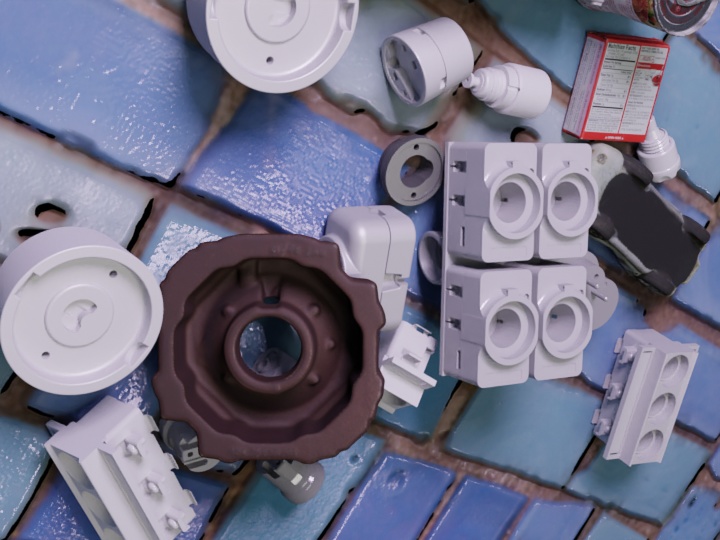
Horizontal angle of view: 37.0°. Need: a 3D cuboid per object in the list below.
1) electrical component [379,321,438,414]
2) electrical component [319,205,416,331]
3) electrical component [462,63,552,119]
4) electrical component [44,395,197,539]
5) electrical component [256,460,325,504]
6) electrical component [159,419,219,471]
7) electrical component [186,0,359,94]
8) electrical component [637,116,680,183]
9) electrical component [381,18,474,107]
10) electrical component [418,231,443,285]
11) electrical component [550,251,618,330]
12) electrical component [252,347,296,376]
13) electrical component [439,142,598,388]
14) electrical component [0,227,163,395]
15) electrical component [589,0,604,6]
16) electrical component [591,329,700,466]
[{"bbox_3d":[0.031,0.078,0.884,0.042,0.081,0.063,30,66,-16],"label":"electrical component"},{"bbox_3d":[0.000,0.000,0.838,0.059,0.054,0.095,-4,115,-30],"label":"electrical component"},{"bbox_3d":[0.115,-0.143,0.848,0.078,0.040,0.040,5,110,-33],"label":"electrical component"},{"bbox_3d":[-0.174,0.158,0.801,0.063,0.079,0.121,-45,131,-34],"label":"electrical component"},{"bbox_3d":[-0.058,0.166,0.894,0.040,0.040,0.046,-47,122,-4],"label":"electrical component"},{"bbox_3d":[-0.129,0.128,0.827,0.040,0.046,0.040,-14,119,-26],"label":"electrical component"},{"bbox_3d":[-0.062,-0.177,0.710,0.108,0.060,0.108,-14,119,-26],"label":"electrical component"},{"bbox_3d":[0.264,-0.110,0.960,0.035,0.035,0.061,-36,125,-12],"label":"electrical component"},{"bbox_3d":[0.051,-0.155,0.795,0.047,0.055,0.055,-28,125,-22],"label":"electrical component"},{"bbox_3d":[0.083,-0.014,0.888,0.055,0.045,0.045,-11,118,-28],"label":"electrical component"},{"bbox_3d":[0.189,0.006,0.946,0.052,0.074,0.138,-46,128,-4],"label":"electrical component"},{"bbox_3d":[-0.055,0.091,0.858,0.065,0.044,0.044,39,89,-33],"label":"electrical component"},{"bbox_3d":[0.126,-0.007,0.851,0.105,0.060,0.186,-3,99,-29],"label":"electrical component"},{"bbox_3d":[-0.194,0.023,0.725,0.108,0.060,0.108,-14,120,-26],"label":"electrical component"},{"bbox_3d":[0.138,-0.240,0.802,0.096,0.062,0.061,3,111,-33],"label":"electrical component"},{"bbox_3d":[0.279,0.124,1.065,0.079,0.063,0.121,1,112,-32],"label":"electrical component"}]
